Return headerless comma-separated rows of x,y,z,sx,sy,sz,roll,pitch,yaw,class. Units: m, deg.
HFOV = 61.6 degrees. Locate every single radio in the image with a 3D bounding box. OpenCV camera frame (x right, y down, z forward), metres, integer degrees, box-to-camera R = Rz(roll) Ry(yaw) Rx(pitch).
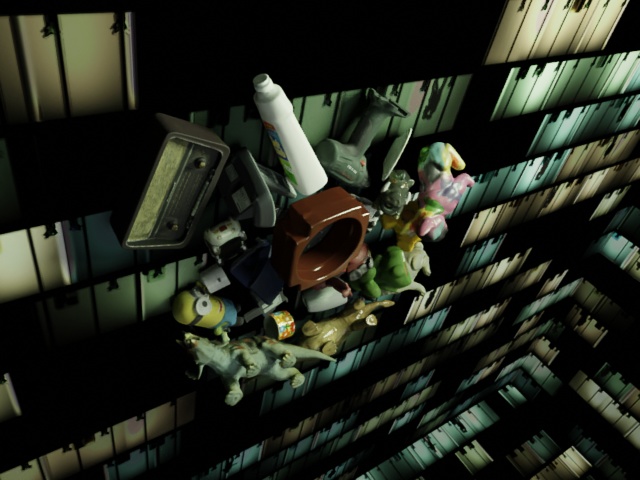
-0.256,-0.090,0.917,0.131,0.073,0.229,4,125,-46,radio

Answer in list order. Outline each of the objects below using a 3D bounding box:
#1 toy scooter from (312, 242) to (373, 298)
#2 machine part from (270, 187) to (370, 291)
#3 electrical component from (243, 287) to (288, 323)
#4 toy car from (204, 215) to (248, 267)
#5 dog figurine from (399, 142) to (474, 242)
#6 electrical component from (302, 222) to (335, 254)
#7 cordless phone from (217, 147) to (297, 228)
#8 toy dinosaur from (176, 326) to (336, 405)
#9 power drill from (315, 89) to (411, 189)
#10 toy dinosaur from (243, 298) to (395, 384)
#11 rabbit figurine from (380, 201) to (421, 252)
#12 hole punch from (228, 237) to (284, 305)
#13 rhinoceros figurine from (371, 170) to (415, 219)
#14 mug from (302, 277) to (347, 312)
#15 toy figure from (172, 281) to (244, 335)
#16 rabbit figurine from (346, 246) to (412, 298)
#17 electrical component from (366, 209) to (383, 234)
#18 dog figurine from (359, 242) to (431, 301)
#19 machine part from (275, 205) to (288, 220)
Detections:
0.067,0.082,1.358,0.184,0.135,0.075,-35,128,-9,toy scooter
-0.002,-0.003,1.139,0.201,0.087,0.200,-24,144,-31,machine part
-0.141,0.150,1.311,0.119,0.048,0.074,-33,144,-11,electrical component
-0.185,0.004,1.062,0.073,0.056,0.201,-30,172,-12,toy car
0.265,-0.103,1.298,0.219,0.109,0.191,-50,118,-21,dog figurine
-0.018,-0.018,1.242,0.134,0.058,0.114,0,130,-43,electrical component
-0.096,-0.085,1.019,0.089,0.147,0.184,-40,151,21,cordless phone
-0.164,0.283,1.305,0.404,0.192,0.131,7,112,-44,toy dinosaur
0.096,-0.207,1.138,0.207,0.086,0.232,-48,154,21,power drill
0.000,0.275,1.483,0.471,0.105,0.198,-24,168,-14,toy dinosaur
0.243,-0.044,1.444,0.162,0.122,0.173,-46,161,-11,rabbit figurine
-0.125,0.072,1.212,0.116,0.092,0.142,-43,142,-5,hole punch
0.177,-0.110,1.243,0.112,0.073,0.190,-60,179,26,rhinoceros figurine
0.008,0.154,1.442,0.107,0.081,0.109,-18,149,-15,mug
-0.247,0.161,1.193,0.089,0.082,0.180,-48,147,4,toy figure
0.153,0.104,1.456,0.170,0.121,0.159,-16,-170,15,rabbit figurine
0.128,-0.047,1.354,0.063,0.021,0.094,-56,-173,-17,electrical component
0.208,0.089,1.556,0.190,0.121,0.172,-1,96,-22,dog figurine
-0.098,-0.056,1.117,0.138,0.084,0.039,10,87,-61,machine part
